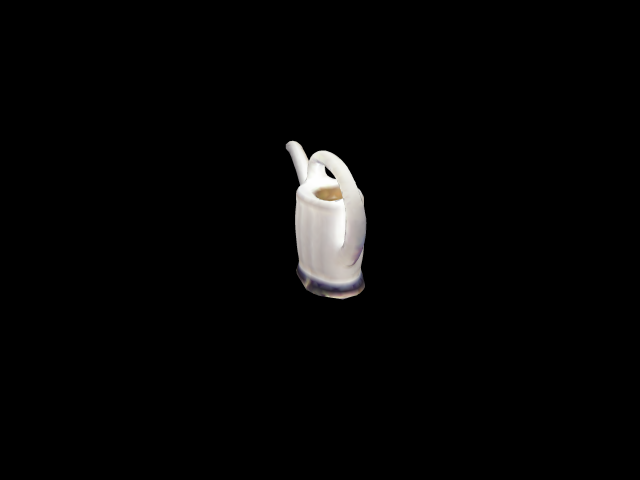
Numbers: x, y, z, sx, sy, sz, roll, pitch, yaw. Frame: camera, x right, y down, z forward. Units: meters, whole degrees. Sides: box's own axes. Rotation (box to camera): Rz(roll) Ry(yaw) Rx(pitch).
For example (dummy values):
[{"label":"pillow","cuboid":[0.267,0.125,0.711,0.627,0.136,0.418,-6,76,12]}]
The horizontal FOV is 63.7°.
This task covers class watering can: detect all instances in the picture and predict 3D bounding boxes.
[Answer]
[{"label":"watering can","cuboid":[0.003,-0.043,0.850,0.104,0.221,0.352,-6,21,-16]}]
